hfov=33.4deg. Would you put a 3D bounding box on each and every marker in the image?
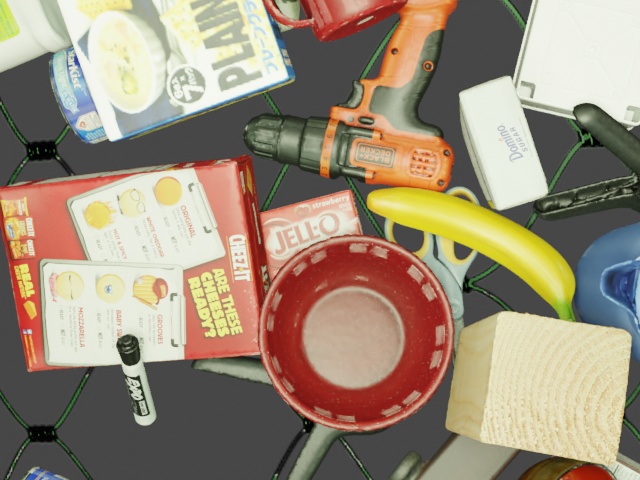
[{"bbox_3d":[-0.154,0.118,0.900,0.020,0.121,0.020,0,50,0],"label":"marker"}]

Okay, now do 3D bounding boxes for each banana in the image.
[{"bbox_3d":[0.135,0.000,0.886,0.198,0.069,0.037,30,121,12],"label":"banana"}]

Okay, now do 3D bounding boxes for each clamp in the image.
[{"bbox_3d":[0.267,-0.046,0.896,0.171,0.120,0.039,18,49,-7],"label":"clamp"},{"bbox_3d":[0.000,0.131,0.939,0.210,0.036,0.164,-33,88,3],"label":"clamp"}]

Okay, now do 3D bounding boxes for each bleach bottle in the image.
[{"bbox_3d":[-0.353,-0.167,0.949,0.251,0.068,0.102,-23,90,8],"label":"bleach bottle"}]

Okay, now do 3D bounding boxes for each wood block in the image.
[{"bbox_3d":[0.154,0.109,0.792,0.091,0.206,0.090,9,83,2],"label":"wood block"}]

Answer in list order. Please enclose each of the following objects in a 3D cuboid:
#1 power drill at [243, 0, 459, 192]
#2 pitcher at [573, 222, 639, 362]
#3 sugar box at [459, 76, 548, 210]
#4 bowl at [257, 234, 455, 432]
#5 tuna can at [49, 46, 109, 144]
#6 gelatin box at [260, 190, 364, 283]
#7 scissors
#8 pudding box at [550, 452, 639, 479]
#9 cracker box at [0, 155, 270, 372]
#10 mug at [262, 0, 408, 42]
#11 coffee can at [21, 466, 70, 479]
[{"bbox_3d":[0.036,-0.143,0.917,0.184,0.057,0.188,11,95,5],"label":"power drill"},{"bbox_3d":[0.281,0.042,0.804,0.145,0.243,0.149,-38,89,0],"label":"pitcher"},{"bbox_3d":[0.143,-0.073,0.848,0.048,0.176,0.093,-19,91,5],"label":"sugar box"},{"bbox_3d":[0.029,0.079,0.893,0.162,0.055,0.162,0,79,-1],"label":"bowl"},{"bbox_3d":[-0.200,-0.127,0.923,0.034,0.086,0.086,-19,91,7],"label":"tuna can"},{"bbox_3d":[-0.006,0.001,0.938,0.089,0.030,0.073,-14,91,6],"label":"gelatin box"},{"bbox_3d":[0.095,0.050,0.918,0.096,0.016,0.202,7,80,8],"label":"scissors"},{"bbox_3d":[0.244,0.228,0.921,0.113,0.039,0.090,29,95,2],"label":"pudding box"},{"bbox_3d":[-0.155,0.020,0.917,0.214,0.072,0.164,-6,101,10],"label":"cracker box"},{"bbox_3d":[0.009,-0.205,0.841,0.117,0.093,0.081,-24,92,-18],"label":"mug"},{"bbox_3d":[-0.203,0.270,0.931,0.140,0.102,0.103,20,94,4],"label":"coffee can"}]
